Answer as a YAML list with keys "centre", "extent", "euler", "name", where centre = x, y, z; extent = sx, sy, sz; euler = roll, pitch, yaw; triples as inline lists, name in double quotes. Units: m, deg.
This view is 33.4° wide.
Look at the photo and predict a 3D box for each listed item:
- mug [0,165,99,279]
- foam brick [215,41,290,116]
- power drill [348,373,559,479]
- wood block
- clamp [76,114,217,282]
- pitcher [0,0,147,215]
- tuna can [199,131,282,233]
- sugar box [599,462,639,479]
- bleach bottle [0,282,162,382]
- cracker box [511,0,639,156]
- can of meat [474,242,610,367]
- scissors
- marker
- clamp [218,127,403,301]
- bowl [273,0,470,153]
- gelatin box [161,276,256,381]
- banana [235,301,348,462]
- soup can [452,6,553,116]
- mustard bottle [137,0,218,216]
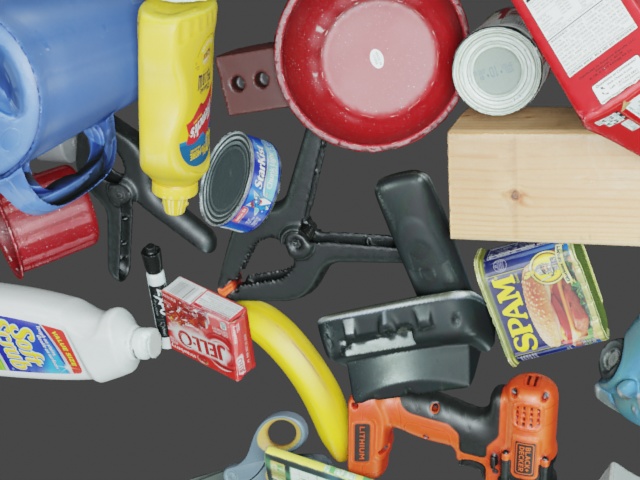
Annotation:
- centre: [-0.265, -0.027, 1.004]
  extent: [0.117, 0.081, 0.093]
  euler: [45, 148, 42]
  name: "mug"
- centre: [-0.041, -0.140, 0.906]
  extent: [0.078, 0.051, 0.053]
  euler: [-7, 106, 22]
  name: "foam brick"
- centre: [0.120, 0.195, 0.966]
  extent: [0.188, 0.057, 0.184]
  euler: [6, 113, 16]
  name: "power drill"
- centre: [0.210, -0.051, 0.825]
  extent: [0.206, 0.090, 0.091]
  euler: [3, 110, 19]
  name: "wood block"
- centre: [-0.184, -0.040, 1.003]
  extent: [0.120, 0.039, 0.171]
  euler: [-28, 100, 22]
  name: "clamp"
- centre: [-0.217, -0.131, 0.866]
  extent: [0.145, 0.242, 0.149]
  euler: [24, 115, 10]
  name: "pitcher"
- centre: [-0.070, -0.050, 0.931]
  extent: [0.033, 0.086, 0.086]
  euler: [16, 122, -33]
  name: "tuna can"
- centre: [0.224, 0.288, 0.940]
  extent: [0.048, 0.093, 0.176]
  euler: [34, 117, 4]
  name: "sugar box"
- centre: [-0.275, 0.089, 1.061]
  extent: [0.251, 0.068, 0.102]
  euler: [1, 112, 21]
  name: "bleach bottle"
- centre: [0.180, -0.160, 0.710]
  extent: [0.072, 0.163, 0.214]
  euler: [-36, 64, 26]
  name: "cracker box"
- centre: [0.186, 0.046, 0.888]
  extent: [0.084, 0.057, 0.102]
  euler: [-17, 103, 21]
  name: "can of meat"
- centre: [-0.083, 0.217, 1.070]
  extent: [0.202, 0.016, 0.096]
  euler: [-4, 106, 21]
  name: "scissors"
- centre: [-0.153, 0.054, 1.015]
  extent: [0.020, 0.020, 0.121]
  euler: [9, 129, 17]
  name: "marker"
- centre: [-0.006, 0.001, 0.952]
  extent: [0.164, 0.036, 0.210]
  euler: [46, 119, -4]
  name: "clamp"
- centre: [0.044, -0.145, 0.840]
  extent: [0.162, 0.055, 0.162]
  euler: [-1, 104, -3]
  name: "bowl"
- centre: [-0.105, 0.083, 0.998]
  extent: [0.089, 0.030, 0.073]
  euler: [23, 134, 31]
  name: "gelatin box"
- centre: [-0.023, 0.123, 1.005]
  extent: [0.198, 0.037, 0.070]
  euler: [50, 143, 1]
  name: "banana"
- centre: [0.142, -0.137, 0.811]
  extent: [0.069, 0.102, 0.068]
  euler: [6, 111, 17]
  name: "soup can"
- centre: [-0.123, -0.110, 0.912]
  extent: [0.058, 0.096, 0.192]
  euler: [10, 118, 8]
  name: "mustard bottle"
